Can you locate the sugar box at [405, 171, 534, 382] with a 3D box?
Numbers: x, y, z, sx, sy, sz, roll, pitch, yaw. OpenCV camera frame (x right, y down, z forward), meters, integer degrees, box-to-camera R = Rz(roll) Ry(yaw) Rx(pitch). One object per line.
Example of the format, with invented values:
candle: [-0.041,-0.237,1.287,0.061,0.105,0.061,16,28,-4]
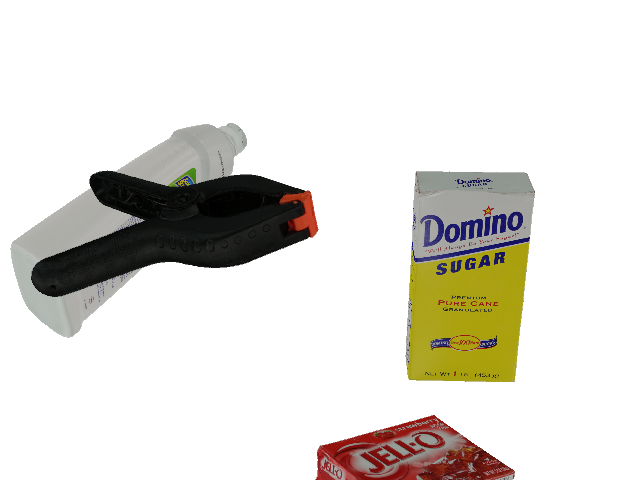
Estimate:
sugar box: [0.120,0.032,0.876,0.093,0.176,0.048,0,28,1]

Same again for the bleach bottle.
bleach bottle: [-0.161,-0.026,0.972,0.068,0.102,0.250,32,54,25]

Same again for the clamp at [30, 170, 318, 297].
clamp: [-0.091,-0.005,0.653,0.172,0.039,0.120,-1,41,22]

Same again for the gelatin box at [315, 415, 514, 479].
gelatin box: [0.053,0.135,0.607,0.089,0.030,0.073,-7,22,-33]
